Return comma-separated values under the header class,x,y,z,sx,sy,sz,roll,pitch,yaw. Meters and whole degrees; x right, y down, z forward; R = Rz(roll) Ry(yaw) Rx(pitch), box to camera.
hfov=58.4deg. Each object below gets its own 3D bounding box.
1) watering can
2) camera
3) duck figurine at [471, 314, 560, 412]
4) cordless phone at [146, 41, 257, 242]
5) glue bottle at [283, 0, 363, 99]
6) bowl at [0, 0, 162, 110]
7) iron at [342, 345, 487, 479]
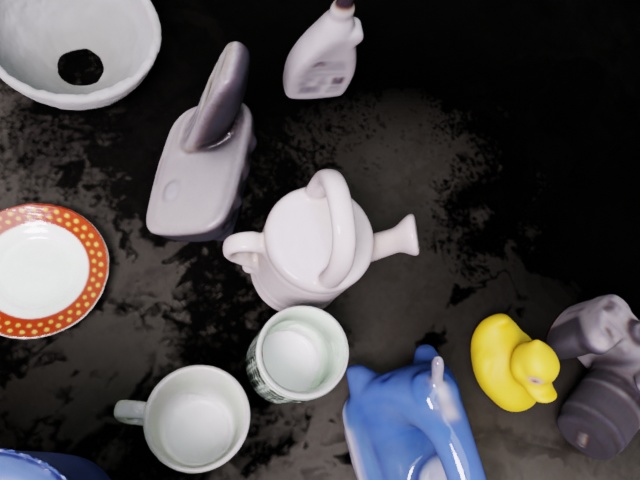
class,x,y,z,sx,sy,sz,roll,pitch,yaw
watering can,0.004,0.000,0.521,0.173,0.194,0.101,-24,80,-20
camera,0.308,0.150,0.603,0.137,0.100,0.143,-40,85,-22
duck figurine,0.209,0.124,0.593,0.078,0.086,0.104,-15,77,-18
cordless phone,-0.105,-0.083,0.525,0.094,0.185,0.147,11,70,-11
glue bottle,0.011,-0.209,0.602,0.078,0.173,0.037,-7,74,-16
bowl,-0.247,-0.196,0.583,0.168,0.074,0.167,5,71,-13
iron,0.112,0.223,0.506,0.119,0.141,0.258,-13,76,-18
